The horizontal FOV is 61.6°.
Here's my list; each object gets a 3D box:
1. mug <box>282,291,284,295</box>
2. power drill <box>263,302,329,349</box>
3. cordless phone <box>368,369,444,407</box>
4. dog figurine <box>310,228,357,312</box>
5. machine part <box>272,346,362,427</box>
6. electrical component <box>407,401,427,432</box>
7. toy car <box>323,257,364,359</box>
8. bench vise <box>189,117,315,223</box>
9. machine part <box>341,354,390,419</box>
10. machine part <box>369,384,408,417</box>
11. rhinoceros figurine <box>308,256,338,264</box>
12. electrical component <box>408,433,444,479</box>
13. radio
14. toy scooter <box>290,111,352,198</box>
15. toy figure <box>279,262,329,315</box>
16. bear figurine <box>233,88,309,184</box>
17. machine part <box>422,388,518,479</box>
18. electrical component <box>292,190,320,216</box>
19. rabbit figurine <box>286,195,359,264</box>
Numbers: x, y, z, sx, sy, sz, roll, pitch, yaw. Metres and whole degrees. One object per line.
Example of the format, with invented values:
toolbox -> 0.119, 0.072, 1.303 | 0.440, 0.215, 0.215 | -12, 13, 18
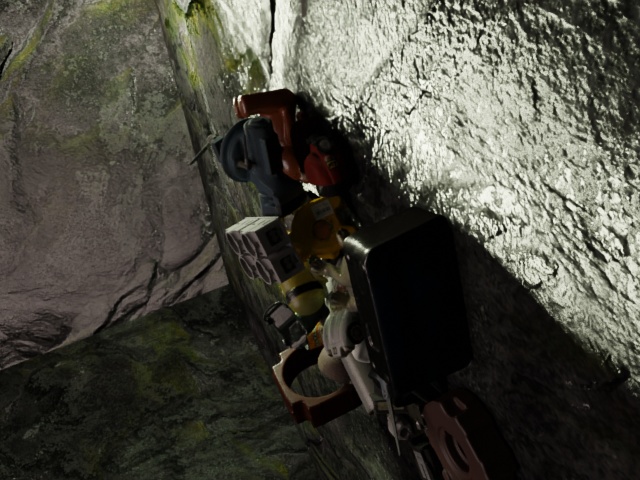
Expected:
mug -> -0.042, 0.117, 1.367 | 0.107, 0.110, 0.080 | 125, 119, -87
power drill -> -0.041, 0.144, 1.216 | 0.232, 0.086, 0.207 | 50, -155, 7
cordless phone -> 0.140, 0.167, 0.895 | 0.147, 0.089, 0.184 | -143, 46, -63
dog figurine -> 0.101, 0.060, 0.850 | 0.172, 0.121, 0.191 | 41, 159, -28
machine part -> 0.000, 0.337, 1.306 | 0.202, 0.201, 0.087 | 48, 156, 52
electrical component -> 0.183, 0.314, 0.997 | 0.063, 0.021, 0.094 | -176, 68, -73
toy car -> 0.049, 0.116, 0.977 | 0.073, 0.056, 0.202 | -29, 42, 53
bench vise -> -0.130, -0.139, 1.014 | 0.241, 0.129, 0.223 | 28, 152, 38
machine part -> 0.097, 0.274, 1.133 | 0.243, 0.079, 0.079 | 61, 162, 27
machine part -> 0.134, 0.276, 1.039 | 0.039, 0.084, 0.138 | -66, -31, -76
rhinoceros figurine -> -0.025, 0.010, 1.222 | 0.112, 0.073, 0.190 | 69, 164, -4
electrical component -> 0.213, 0.420, 0.985 | 0.075, 0.048, 0.119 | 149, 102, -75
radio -> 0.119, 0.083, 0.723 | 0.073, 0.131, 0.229 | 29, 137, 64
toy scooter -> -0.006, -0.157, 0.950 | 0.184, 0.075, 0.135 | -132, 25, -63
toy figure -> -0.057, 0.075, 1.124 | 0.180, 0.089, 0.082 | 53, 156, 14
bear figurine -> -0.090, -0.201, 1.084 | 0.120, 0.132, 0.195 | -140, 39, -68
machine part -> 0.221, 0.312, 0.809 | 0.179, 0.056, 0.179 | 161, 90, -74
electrical component -> -0.028, -0.070, 1.119 | 0.078, 0.102, 0.045 | -50, 19, 34
rabbit figurine -> -0.002, -0.003, 1.038 | 0.122, 0.162, 0.173 | 56, -179, 4
